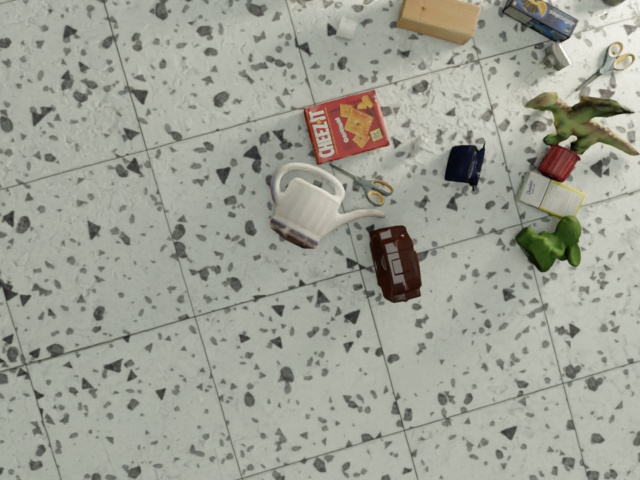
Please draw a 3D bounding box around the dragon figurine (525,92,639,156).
[{"bbox_3d":[0.752,-0.321,1.414,0.410,0.242,0.122,15,89,-1],"label":"dragon figurine"}]

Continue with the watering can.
[{"bbox_3d":[0.004,-0.073,1.456,0.346,0.104,0.225,28,88,-11],"label":"watering can"}]

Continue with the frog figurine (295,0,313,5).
[{"bbox_3d":[-0.070,-0.727,1.445,0.158,0.124,0.136,-12,105,34],"label":"frog figurine"}]
